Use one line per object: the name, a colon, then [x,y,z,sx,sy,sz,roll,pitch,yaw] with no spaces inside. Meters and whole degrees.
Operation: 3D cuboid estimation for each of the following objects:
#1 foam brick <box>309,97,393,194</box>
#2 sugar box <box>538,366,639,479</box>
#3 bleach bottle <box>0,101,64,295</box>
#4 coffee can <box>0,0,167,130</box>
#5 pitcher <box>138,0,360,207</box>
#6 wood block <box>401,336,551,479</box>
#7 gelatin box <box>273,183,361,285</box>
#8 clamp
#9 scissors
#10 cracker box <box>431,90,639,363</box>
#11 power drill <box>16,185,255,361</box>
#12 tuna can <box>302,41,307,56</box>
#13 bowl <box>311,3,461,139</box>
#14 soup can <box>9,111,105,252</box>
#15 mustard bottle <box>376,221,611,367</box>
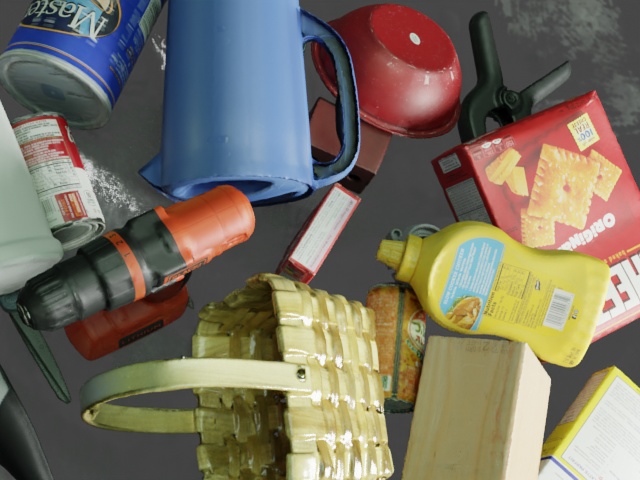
foam brick: [0.018,-0.086,0.990,0.078,0.053,0.051,23,65,-7]
sugar box: [0.243,0.209,0.958,0.093,0.048,0.176,43,68,1]
bleach bottle: [-0.281,-0.085,0.840,0.067,0.103,0.251,-9,76,-45]
coffee can: [-0.203,-0.182,0.925,0.102,0.103,0.140,24,65,-8]
pitcher: [-0.062,-0.152,0.919,0.148,0.145,0.243,7,78,-44]
wood block: [0.125,0.193,0.883,0.090,0.090,0.206,1,64,27]
gelatin box: [-0.006,0.001,0.938,0.030,0.073,0.089,33,64,-4]
clamp: [0.176,-0.146,1.069,0.120,0.039,0.171,32,64,-5]
scissors: [-0.272,0.047,0.867,0.096,0.016,0.202,-12,74,-20]
cracker box: [0.223,-0.012,1.000,0.164,0.072,0.214,-23,89,-23]
power drill: [-0.149,0.037,0.816,0.184,0.188,0.057,-26,82,-26]
tuna can: [-0.056,-0.192,1.014,0.086,0.034,0.086,6,69,-16]
bowl: [0.075,-0.172,1.008,0.162,0.055,0.162,17,46,-18]
soup can: [-0.226,-0.046,0.887,0.068,0.069,0.102,-18,77,-23]
mustard bottle: [0.141,0.036,0.911,0.191,0.058,0.096,17,100,-1]
